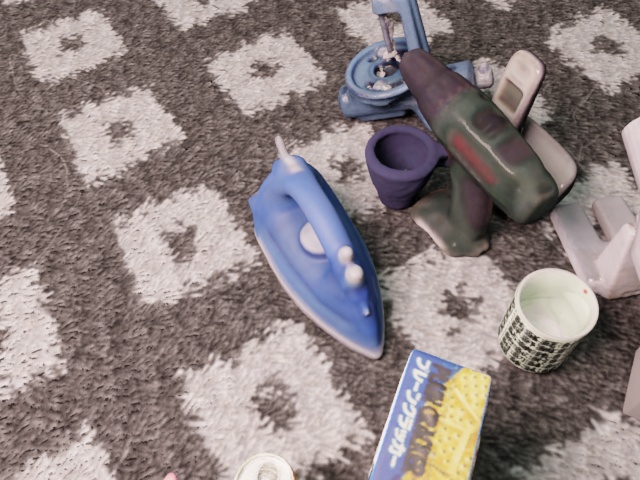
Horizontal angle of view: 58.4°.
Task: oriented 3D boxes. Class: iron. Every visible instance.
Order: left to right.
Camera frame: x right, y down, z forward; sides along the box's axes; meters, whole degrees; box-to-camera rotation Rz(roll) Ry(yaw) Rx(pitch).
[{"bbox_3d":[0.006,0.002,0.654,0.119,0.141,0.257,-25,58,-14],"label":"iron"}]

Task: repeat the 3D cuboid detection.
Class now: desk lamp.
[{"bbox_3d":[0.349,-0.018,0.608,0.118,0.214,0.203,-10,56,-4],"label":"desk lamp"}]

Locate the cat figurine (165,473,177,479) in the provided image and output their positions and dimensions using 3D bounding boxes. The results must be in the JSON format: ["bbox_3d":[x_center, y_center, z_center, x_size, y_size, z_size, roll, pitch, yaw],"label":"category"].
[{"bbox_3d":[-0.132,0.275,0.488,0.067,0.118,0.128,17,58,14],"label":"cat figurine"}]

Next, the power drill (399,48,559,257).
[{"bbox_3d":[0.163,-0.083,0.664,0.076,0.208,0.229,-31,60,-17],"label":"power drill"}]

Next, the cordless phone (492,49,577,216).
[{"bbox_3d":[0.254,-0.125,0.703,0.094,0.185,0.147,-28,59,-15],"label":"cordless phone"}]

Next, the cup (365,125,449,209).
[{"bbox_3d":[0.116,-0.087,0.738,0.117,0.095,0.091,-5,56,0],"label":"cup"}]

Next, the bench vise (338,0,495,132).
[{"bbox_3d":[0.128,-0.253,0.775,0.207,0.220,0.121,-10,56,-4],"label":"bench vise"}]
